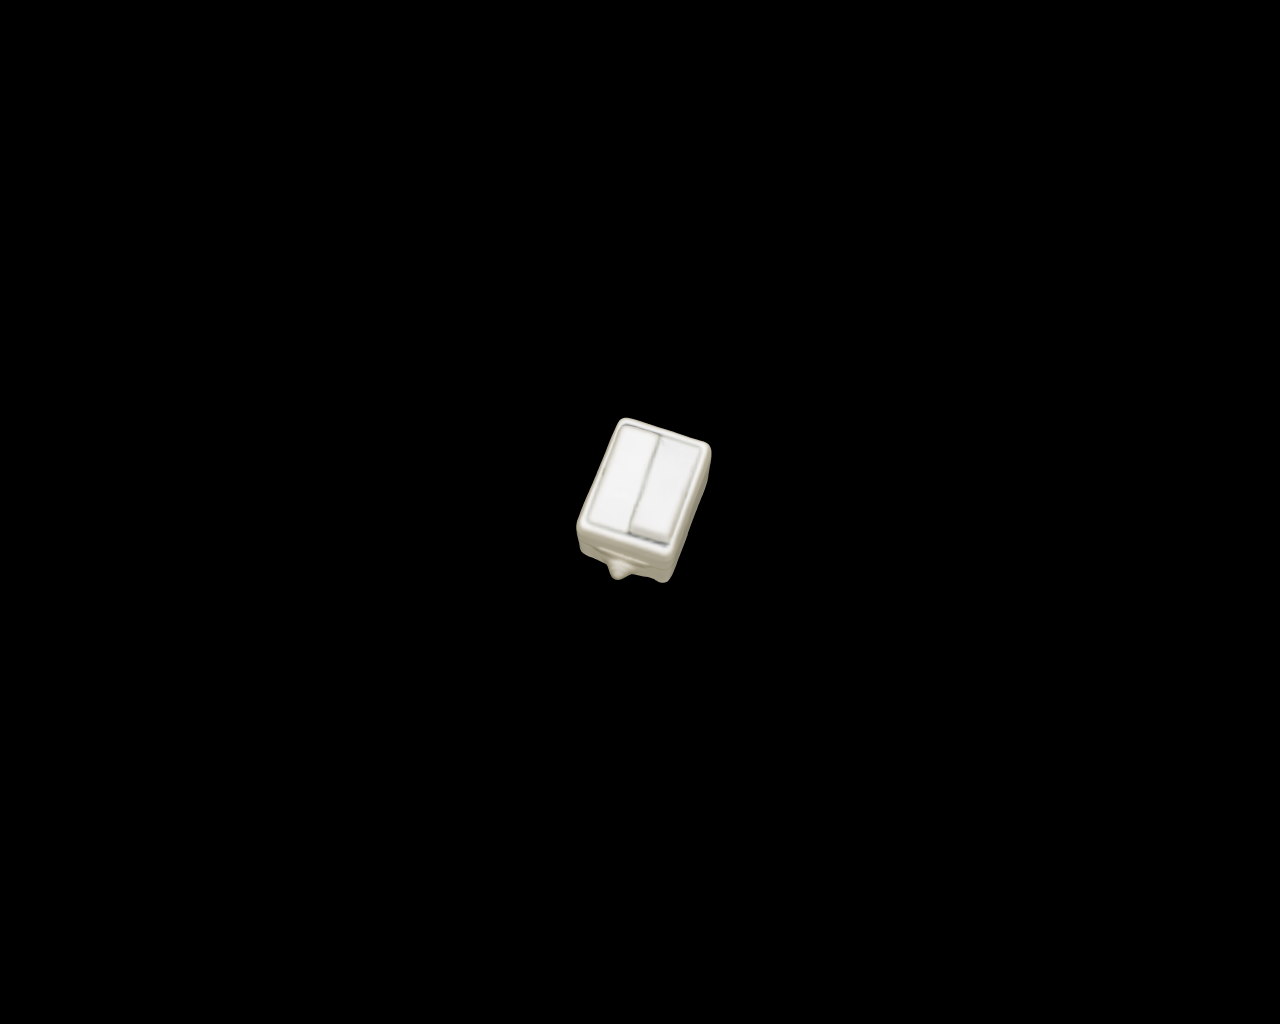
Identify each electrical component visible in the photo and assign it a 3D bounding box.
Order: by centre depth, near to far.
[{"bbox_3d":[0.001,-0.003,0.650,0.062,0.096,0.061,19,-19,7],"label":"electrical component"}]
